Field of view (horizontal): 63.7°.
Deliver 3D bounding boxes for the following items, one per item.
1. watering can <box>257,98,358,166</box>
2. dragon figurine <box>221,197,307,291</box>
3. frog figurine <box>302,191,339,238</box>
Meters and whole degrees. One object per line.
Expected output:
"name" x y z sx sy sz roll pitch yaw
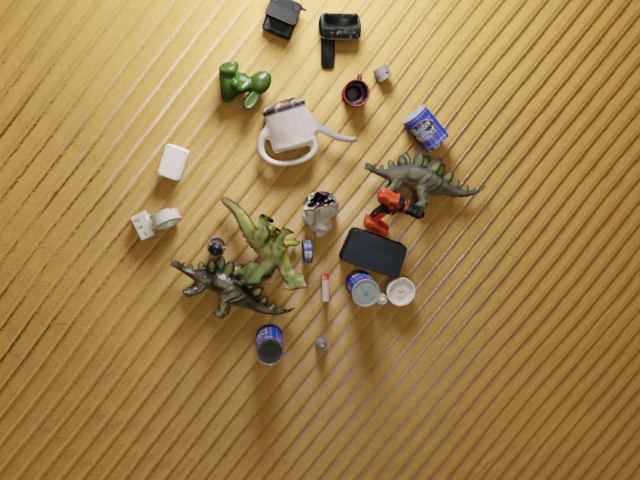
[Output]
"watering can" -0.059 -0.385 1.787 0.348 0.105 0.222 -17 100 -3
"dragon figurine" -0.216 0.044 1.803 0.410 0.121 0.245 29 80 -4
"frog figurine" 0.006 -0.094 1.860 0.138 0.125 0.156 -26 138 -10
